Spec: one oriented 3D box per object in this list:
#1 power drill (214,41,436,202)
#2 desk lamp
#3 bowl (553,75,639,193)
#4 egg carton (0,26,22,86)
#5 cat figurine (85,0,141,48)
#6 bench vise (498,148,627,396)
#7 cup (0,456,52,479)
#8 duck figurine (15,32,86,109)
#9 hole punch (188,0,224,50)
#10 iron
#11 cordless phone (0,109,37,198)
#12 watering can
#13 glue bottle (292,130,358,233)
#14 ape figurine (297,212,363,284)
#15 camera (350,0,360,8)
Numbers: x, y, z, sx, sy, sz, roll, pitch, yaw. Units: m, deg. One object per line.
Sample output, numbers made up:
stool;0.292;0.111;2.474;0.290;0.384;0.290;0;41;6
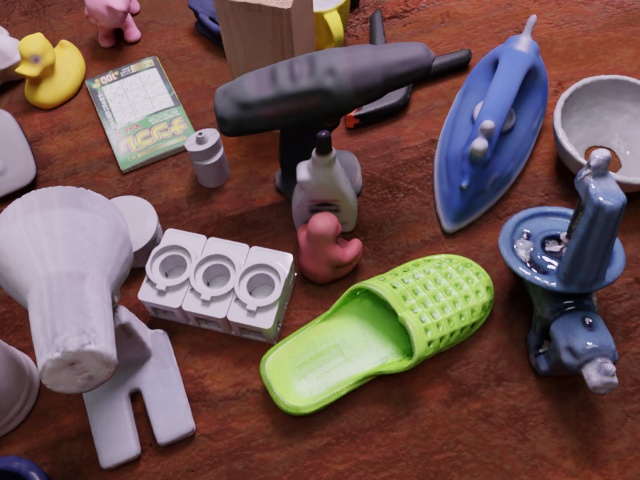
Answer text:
power drill;0.004;-0.129;0.648;0.229;0.208;0.075;-8;61;-3
desk lamp;-0.206;0.083;0.533;0.118;0.214;0.203;-22;63;-10
bowl;0.364;-0.119;0.710;0.167;0.075;0.167;-1;61;1
egg carton;-0.494;-0.245;0.803;0.107;0.069;0.150;39;69;20
cat figurine;-0.306;-0.348;0.828;0.067;0.118;0.127;-13;62;-5
bench vise;0.257;0.029;0.548;0.121;0.220;0.207;-21;63;-10
cup;-0.282;0.251;0.510;0.118;0.095;0.091;-13;61;-5
duck figurine;-0.379;-0.247;0.792;0.077;0.086;0.105;19;63;12
hole punch;-0.131;-0.345;0.837;0.108;0.091;0.101;37;68;20
iron;0.207;-0.142;0.688;0.118;0.141;0.258;21;64;13
cordless phone;-0.436;-0.122;0.668;0.148;0.185;0.094;-24;63;-11
watering can;-0.356;0.113;0.531;0.101;0.194;0.172;-28;64;-13
glue bottle;0.004;-0.063;0.631;0.078;0.173;0.037;-5;61;-1
ape figurine;0.006;0.002;0.642;0.077;0.092;0.076;36;68;19
camera;-0.024;-0.413;0.867;0.137;0.101;0.143;-30;65;-14
